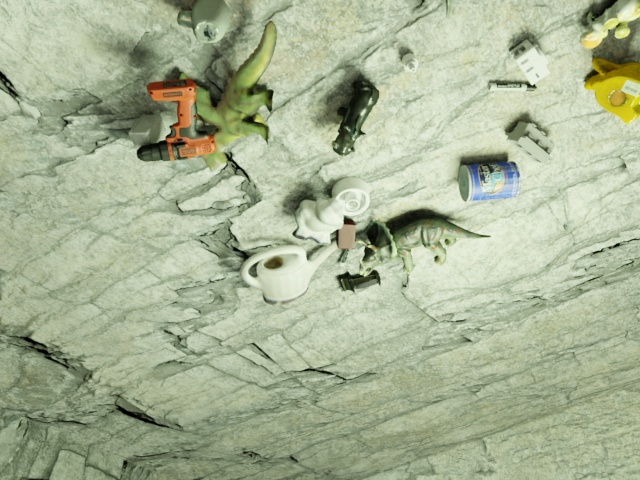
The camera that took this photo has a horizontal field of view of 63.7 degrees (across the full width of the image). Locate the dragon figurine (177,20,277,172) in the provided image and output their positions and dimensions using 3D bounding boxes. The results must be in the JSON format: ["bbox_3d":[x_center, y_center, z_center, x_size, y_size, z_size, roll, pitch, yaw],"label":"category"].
[{"bbox_3d":[-0.226,-0.332,1.215,0.243,0.125,0.400,8,130,-1],"label":"dragon figurine"}]

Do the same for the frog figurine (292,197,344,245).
[{"bbox_3d":[0.004,-0.073,1.453,0.137,0.125,0.156,29,127,1],"label":"frog figurine"}]

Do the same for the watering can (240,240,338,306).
[{"bbox_3d":[-0.074,0.095,1.619,0.348,0.106,0.219,-12,134,-8],"label":"watering can"}]
